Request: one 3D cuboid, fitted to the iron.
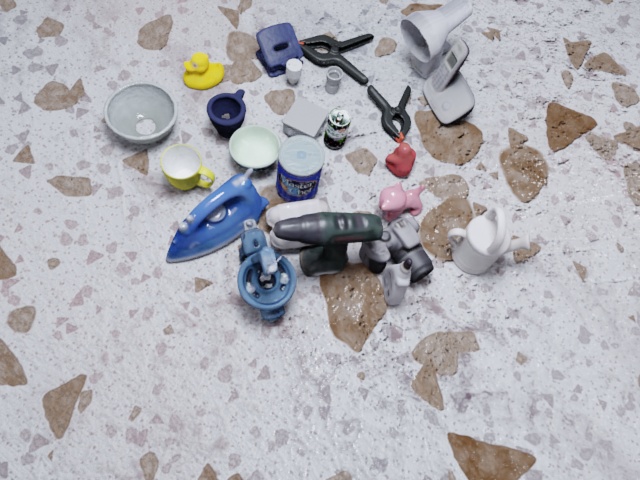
[{"bbox_3d":[-0.233,-0.056,1.235,0.259,0.141,0.118,-41,76,-21],"label":"iron"}]

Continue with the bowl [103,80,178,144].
[{"bbox_3d":[-0.415,-0.288,1.351,0.167,0.075,0.167,3,66,-6],"label":"bowl"}]

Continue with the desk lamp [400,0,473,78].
[{"bbox_3d":[0.297,-0.518,1.470,0.203,0.213,0.118,-32,74,-19],"label":"desk lamp"}]

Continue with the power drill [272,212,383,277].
[{"bbox_3d":[0.011,0.004,1.203,0.230,0.208,0.075,-9,67,-11],"label":"power drill"}]

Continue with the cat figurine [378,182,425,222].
[{"bbox_3d":[0.185,-0.097,1.321,0.128,0.118,0.067,-19,70,-15],"label":"cat figurine"}]

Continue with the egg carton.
[{"bbox_3d":[-0.043,-0.034,1.290,0.150,0.069,0.107,-10,68,-12],"label":"egg carton"}]

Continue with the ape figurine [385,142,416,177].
[{"bbox_3d":[0.199,-0.202,1.383,0.078,0.092,0.076,0,66,-7],"label":"ape figurine"}]

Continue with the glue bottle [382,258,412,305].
[{"bbox_3d":[0.169,0.078,1.211,0.037,0.173,0.078,-1,66,-7],"label":"glue bottle"}]

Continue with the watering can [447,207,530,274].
[{"bbox_3d":[0.374,-0.005,1.263,0.173,0.194,0.101,-11,68,-12],"label":"watering can"}]

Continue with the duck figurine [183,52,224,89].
[{"bbox_3d":[-0.291,-0.430,1.424,0.105,0.086,0.077,-15,69,-13],"label":"duck figurine"}]

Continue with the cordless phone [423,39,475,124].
[{"bbox_3d":[0.340,-0.395,1.436,0.094,0.185,0.147,-21,70,-15],"label":"cordless phone"}]

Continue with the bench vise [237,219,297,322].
[{"bbox_3d":[-0.127,0.047,1.160,0.122,0.220,0.207,-32,74,-19],"label":"bench vise"}]

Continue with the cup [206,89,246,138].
[{"bbox_3d":[-0.216,-0.299,1.371,0.091,0.095,0.118,28,66,6],"label":"cup"}]

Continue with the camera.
[{"bbox_3d":[0.181,0.029,1.274,0.143,0.101,0.136,-28,72,-18],"label":"camera"}]

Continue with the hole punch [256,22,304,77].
[{"bbox_3d":[-0.102,-0.491,1.473,0.109,0.091,0.101,-25,71,-17],"label":"hole punch"}]
